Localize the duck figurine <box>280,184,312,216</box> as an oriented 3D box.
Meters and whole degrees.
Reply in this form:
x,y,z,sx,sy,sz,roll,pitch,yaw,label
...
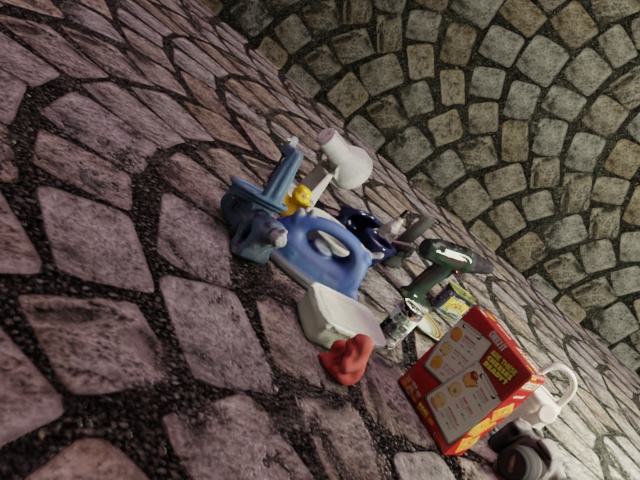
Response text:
x,y,z,sx,sy,sz,roll,pitch,yaw,label
-0.060,-0.096,1.378,0.078,0.086,0.104,15,31,-53,duck figurine

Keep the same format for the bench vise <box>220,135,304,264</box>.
x,y,z,sx,sy,sz,roll,pitch,yaw,label
-0.084,-0.074,1.064,0.207,0.219,0.122,51,20,28,bench vise

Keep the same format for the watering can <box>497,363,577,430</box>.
x,y,z,sx,sy,sz,roll,pitch,yaw,label
0.476,0.353,1.248,0.101,0.194,0.172,35,19,-17,watering can

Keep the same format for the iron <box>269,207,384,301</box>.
x,y,z,sx,sy,sz,roll,pitch,yaw,label
-0.003,0.013,1.151,0.259,0.141,0.118,37,18,-13,iron

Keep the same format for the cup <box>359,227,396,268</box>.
x,y,z,sx,sy,sz,roll,pitch,yaw,label
0.130,0.034,1.446,0.118,0.095,0.091,25,24,-41,cup

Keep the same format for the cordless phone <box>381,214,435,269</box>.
x,y,z,sx,sy,sz,roll,pitch,yaw,label
0.237,-0.014,1.627,0.094,0.185,0.148,49,20,24,cordless phone

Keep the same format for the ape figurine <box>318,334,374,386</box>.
x,y,z,sx,sy,sz,roll,pitch,yaw,label
0.050,0.188,0.933,0.076,0.092,0.078,41,18,-1,ape figurine

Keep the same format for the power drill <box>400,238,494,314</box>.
x,y,z,sx,sy,sz,roll,pitch,yaw,label
0.322,0.094,1.514,0.230,0.208,0.075,30,21,-31,power drill

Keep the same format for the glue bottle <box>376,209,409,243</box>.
x,y,z,sx,sy,sz,roll,pitch,yaw,label
0.178,-0.015,1.531,0.037,0.173,0.078,33,20,-24,glue bottle

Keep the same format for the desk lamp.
x,y,z,sx,sy,sz,roll,pitch,yaw,label
0.012,-0.186,1.525,0.204,0.213,0.117,23,25,-44,desk lamp

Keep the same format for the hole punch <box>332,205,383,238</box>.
x,y,z,sx,sy,sz,roll,pitch,yaw,label
0.106,-0.057,1.613,0.109,0.091,0.101,29,22,-33,hole punch

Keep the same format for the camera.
x,y,z,sx,sy,sz,roll,pitch,yaw,label
0.392,0.410,1.096,0.137,0.100,0.143,23,26,-44,camera

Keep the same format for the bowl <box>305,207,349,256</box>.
x,y,z,sx,sy,sz,roll,pitch,yaw,label
0.012,0.005,1.308,0.168,0.074,0.167,36,19,-14,bowl
